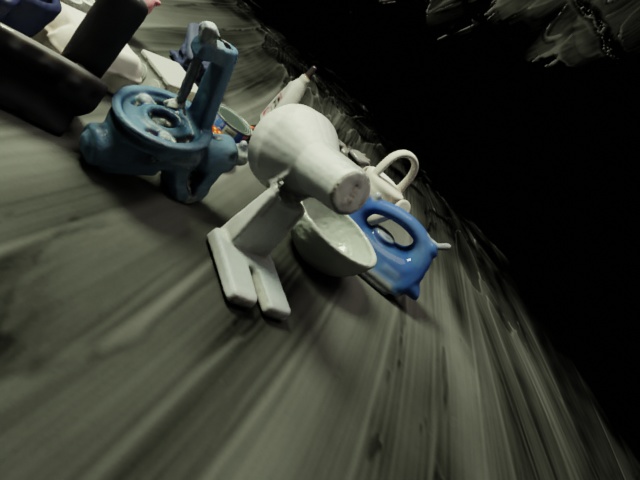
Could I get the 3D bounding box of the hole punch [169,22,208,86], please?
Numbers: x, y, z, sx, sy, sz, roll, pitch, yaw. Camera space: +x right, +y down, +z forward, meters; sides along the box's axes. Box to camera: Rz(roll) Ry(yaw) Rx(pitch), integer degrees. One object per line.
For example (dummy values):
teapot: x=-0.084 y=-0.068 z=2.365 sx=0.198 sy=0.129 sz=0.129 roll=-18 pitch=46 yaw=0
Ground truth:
hole punch: x=-0.231 y=-0.366 z=1.157 sx=0.109 sy=0.091 sz=0.101 roll=21 pitch=30 yaw=-47

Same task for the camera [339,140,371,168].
camera: x=0.042 y=-0.170 z=1.286 sx=0.143 sy=0.100 sz=0.137 roll=52 pitch=21 yaw=20

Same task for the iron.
iron: x=0.111 y=-0.012 z=1.052 sx=0.259 sy=0.141 sz=0.118 roll=40 pitch=21 yaw=-13

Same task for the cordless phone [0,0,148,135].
cordless phone: x=-0.291 y=-0.227 z=0.637 sx=0.148 sy=0.185 sz=0.094 roll=25 pitch=27 yaw=-42

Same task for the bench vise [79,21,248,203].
bench vise: x=-0.159 y=-0.159 z=0.708 sx=0.121 sy=0.219 sz=0.208 roll=50 pitch=21 yaw=14

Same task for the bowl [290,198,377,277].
bowl: x=0.008 y=0.003 z=0.923 sx=0.168 sy=0.074 sz=0.167 roll=38 pitch=21 yaw=-17

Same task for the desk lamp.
desk lamp: x=-0.038 y=-0.045 z=0.726 sx=0.118 sy=0.213 sz=0.202 roll=25 pitch=27 yaw=-42

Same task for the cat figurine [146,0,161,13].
cat figurine: x=-0.353 y=-0.433 z=1.017 sx=0.128 sy=0.117 sz=0.067 roll=31 pitch=24 yaw=-33

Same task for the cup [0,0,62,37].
cup: x=-0.376 y=-0.269 z=0.686 sx=0.092 sy=0.095 sz=0.117 roll=32 pitch=23 yaw=-30

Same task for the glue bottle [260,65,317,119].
glue bottle: x=-0.066 y=-0.313 z=1.252 sx=0.037 sy=0.173 sz=0.078 roll=31 pitch=24 yaw=-32

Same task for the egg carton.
egg carton: x=-0.330 y=-0.270 z=0.814 sx=0.107 sy=0.069 sz=0.151 roll=53 pitch=22 yaw=21

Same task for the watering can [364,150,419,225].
watering can: x=0.130 y=-0.100 z=1.184 sx=0.101 sy=0.193 sz=0.172 roll=11 pitch=39 yaw=-57
